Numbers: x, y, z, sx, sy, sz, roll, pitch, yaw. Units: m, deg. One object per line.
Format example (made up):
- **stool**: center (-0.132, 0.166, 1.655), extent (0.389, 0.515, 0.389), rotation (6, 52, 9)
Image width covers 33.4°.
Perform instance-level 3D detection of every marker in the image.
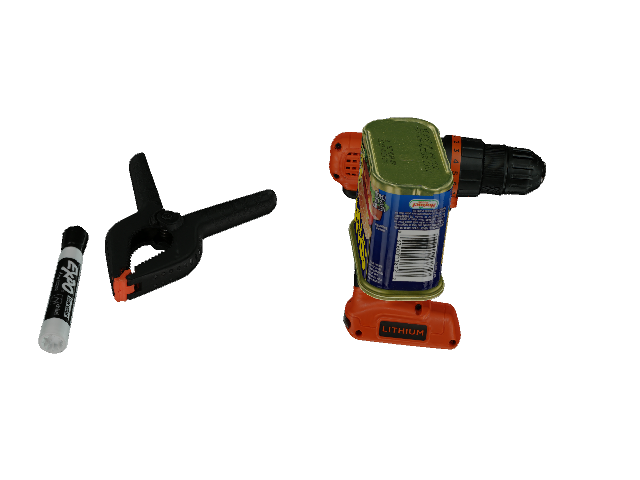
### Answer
- **marker**: center (-0.177, 0.030, 0.742), extent (0.020, 0.020, 0.121), rotation (0, 38, -3)

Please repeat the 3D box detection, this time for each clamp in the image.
- **clamp**: center (-0.160, -0.016, 1.060), extent (0.165, 0.036, 0.209), rotation (20, 40, 17)

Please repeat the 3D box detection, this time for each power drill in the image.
- **power drill**: center (0.095, -0.001, 0.934), extent (0.184, 0.188, 0.057), rotation (6, 17, 5)

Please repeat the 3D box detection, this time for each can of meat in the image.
- **can of meat**: center (0.053, -0.023, 0.704), extent (0.057, 0.084, 0.102), rotation (1, 33, -5)
